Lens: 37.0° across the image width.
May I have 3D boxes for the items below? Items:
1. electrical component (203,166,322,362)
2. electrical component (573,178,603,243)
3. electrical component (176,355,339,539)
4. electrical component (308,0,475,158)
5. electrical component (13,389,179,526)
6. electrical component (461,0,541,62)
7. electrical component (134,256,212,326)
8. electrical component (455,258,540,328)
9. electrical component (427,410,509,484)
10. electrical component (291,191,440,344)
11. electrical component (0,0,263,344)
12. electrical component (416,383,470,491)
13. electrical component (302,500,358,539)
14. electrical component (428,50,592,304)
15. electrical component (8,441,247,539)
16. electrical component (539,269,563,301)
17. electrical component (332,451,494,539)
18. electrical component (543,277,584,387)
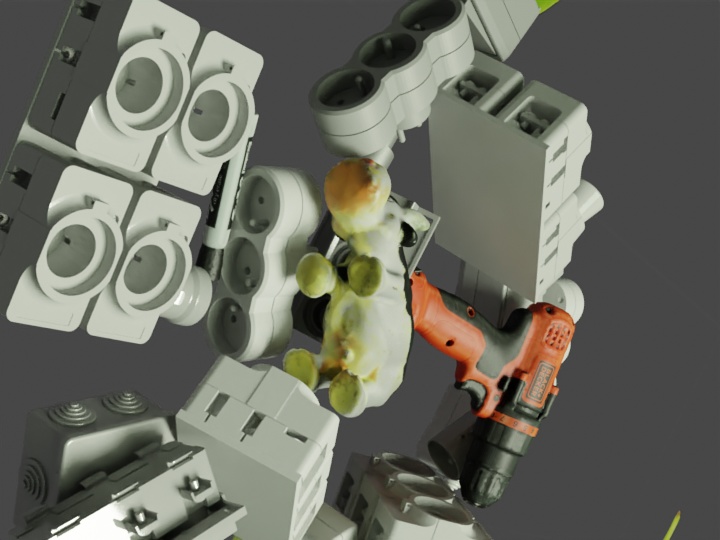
[{"bbox_3d":[-0.057,-0.004,0.749,0.074,0.052,0.138,-3,113,-50],"label":"electrical component"},{"bbox_3d":[0.202,-0.056,1.040,0.055,0.045,0.045,-48,141,-19],"label":"electrical component"},{"bbox_3d":[-0.070,0.130,0.738,0.061,0.089,0.150,-56,167,-32],"label":"electrical component"},{"bbox_3d":[0.028,-0.122,0.743,0.138,0.052,0.073,-45,140,-24],"label":"electrical component"},{"bbox_3d":[-0.171,0.129,0.693,0.100,0.048,0.099,-7,116,-49],"label":"electrical component"},{"bbox_3d":[0.086,-0.198,0.799,0.061,0.062,0.096,-55,143,-12],"label":"electrical component"},{"bbox_3d":[-0.125,0.012,0.689,0.046,0.040,0.040,19,96,-48],"label":"electrical component"},{"bbox_3d":[0.122,0.027,0.979,0.062,0.061,0.096,-21,126,-43],"label":"electrical component"},{"bbox_3d":[0.110,0.165,0.966,0.077,0.043,0.079,-32,106,-24],"label":"electrical component"},{"bbox_3d":[0.000,0.000,0.810,0.121,0.079,0.063,-63,165,-1],"label":"electrical component"},{"bbox_3d":[-0.137,-0.057,0.613,0.105,0.060,0.186,18,97,-53],"label":"electrical component"},{"bbox_3d":[0.099,0.165,1.028,0.062,0.061,0.096,36,76,-39],"label":"electrical component"},{"bbox_3d":[-0.058,0.217,0.854,0.076,0.083,0.047,-24,128,-41],"label":"electrical component"},{"bbox_3d":[0.116,-0.072,0.844,0.060,0.105,0.186,-44,151,-24],"label":"electrical component"},{"bbox_3d":[-0.142,0.155,0.645,0.121,0.079,0.063,-27,108,-40],"label":"electrical component"},{"bbox_3d":[0.163,-0.003,1.027,0.064,0.042,0.081,-38,137,-36],"label":"electrical component"},{"bbox_3d":[0.042,0.208,0.898,0.089,0.150,0.061,18,96,-16],"label":"electrical component"},{"bbox_3d":[0.170,0.073,1.071,0.074,0.052,0.138,1,110,-51],"label":"electrical component"}]
